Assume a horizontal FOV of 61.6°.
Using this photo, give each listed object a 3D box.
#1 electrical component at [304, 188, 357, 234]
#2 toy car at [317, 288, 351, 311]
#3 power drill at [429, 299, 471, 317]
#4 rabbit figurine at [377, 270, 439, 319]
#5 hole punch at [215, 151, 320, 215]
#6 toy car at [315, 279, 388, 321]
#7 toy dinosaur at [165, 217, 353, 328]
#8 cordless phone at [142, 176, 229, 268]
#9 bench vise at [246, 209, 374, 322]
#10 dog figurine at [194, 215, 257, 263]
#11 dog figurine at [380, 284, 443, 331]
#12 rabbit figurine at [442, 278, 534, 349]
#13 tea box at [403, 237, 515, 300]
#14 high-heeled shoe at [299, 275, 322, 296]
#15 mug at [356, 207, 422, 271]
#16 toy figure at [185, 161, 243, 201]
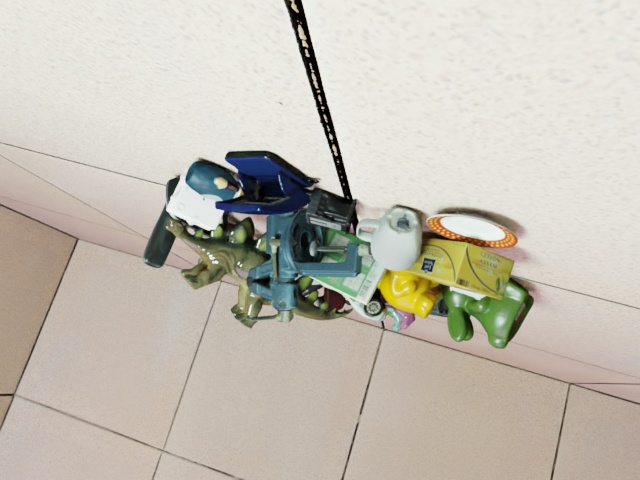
[{"bbox_3d":[-0.001,-0.053,0.881,0.119,0.047,0.075,15,168,0],"label":"electrical component"},{"bbox_3d":[0.036,0.098,1.295,0.089,0.053,0.201,-11,133,-10],"label":"toy car"},{"bbox_3d":[0.265,0.150,1.324,0.232,0.086,0.207,15,165,-19],"label":"power drill"},{"bbox_3d":[0.160,0.051,1.039,0.163,0.122,0.173,23,157,20],"label":"rabbit figurine"},{"bbox_3d":[-0.085,-0.072,0.818,0.142,0.092,0.115,2,165,41],"label":"hole punch"},{"bbox_3d":[0.056,0.093,1.084,0.201,0.056,0.073,39,-166,-10],"label":"toy car"},{"bbox_3d":[-0.116,0.079,1.100,0.470,0.198,0.105,41,175,-34],"label":"toy dinosaur"},{"bbox_3d":[-0.262,-0.019,1.063,0.089,0.184,0.146,19,171,37],"label":"cordless phone"},{"bbox_3d":[-0.020,0.041,0.957,0.241,0.223,0.128,-1,166,30],"label":"bench vise"},{"bbox_3d":[-0.217,-0.018,1.269,0.172,0.121,0.190,-13,159,-21],"label":"dog figurine"},{"bbox_3d":[0.150,0.083,1.181,0.219,0.191,0.108,51,172,5],"label":"dog figurine"},{"bbox_3d":[0.322,0.135,1.092,0.170,0.159,0.121,28,-174,34],"label":"rabbit figurine"},{"bbox_3d":[0.220,0.042,0.881,0.098,0.068,0.170,20,178,-21],"label":"tea box"},{"bbox_3d":[0.041,0.119,1.370,0.249,0.145,0.086,20,169,-4],"label":"high-heeled shoe"},{"bbox_3d":[0.113,-0.013,0.846,0.110,0.081,0.107,22,158,9],"label":"mug"},{"bbox_3d":[-0.153,-0.087,0.924,0.154,0.057,0.064,22,-155,-29],"label":"toy figure"}]
